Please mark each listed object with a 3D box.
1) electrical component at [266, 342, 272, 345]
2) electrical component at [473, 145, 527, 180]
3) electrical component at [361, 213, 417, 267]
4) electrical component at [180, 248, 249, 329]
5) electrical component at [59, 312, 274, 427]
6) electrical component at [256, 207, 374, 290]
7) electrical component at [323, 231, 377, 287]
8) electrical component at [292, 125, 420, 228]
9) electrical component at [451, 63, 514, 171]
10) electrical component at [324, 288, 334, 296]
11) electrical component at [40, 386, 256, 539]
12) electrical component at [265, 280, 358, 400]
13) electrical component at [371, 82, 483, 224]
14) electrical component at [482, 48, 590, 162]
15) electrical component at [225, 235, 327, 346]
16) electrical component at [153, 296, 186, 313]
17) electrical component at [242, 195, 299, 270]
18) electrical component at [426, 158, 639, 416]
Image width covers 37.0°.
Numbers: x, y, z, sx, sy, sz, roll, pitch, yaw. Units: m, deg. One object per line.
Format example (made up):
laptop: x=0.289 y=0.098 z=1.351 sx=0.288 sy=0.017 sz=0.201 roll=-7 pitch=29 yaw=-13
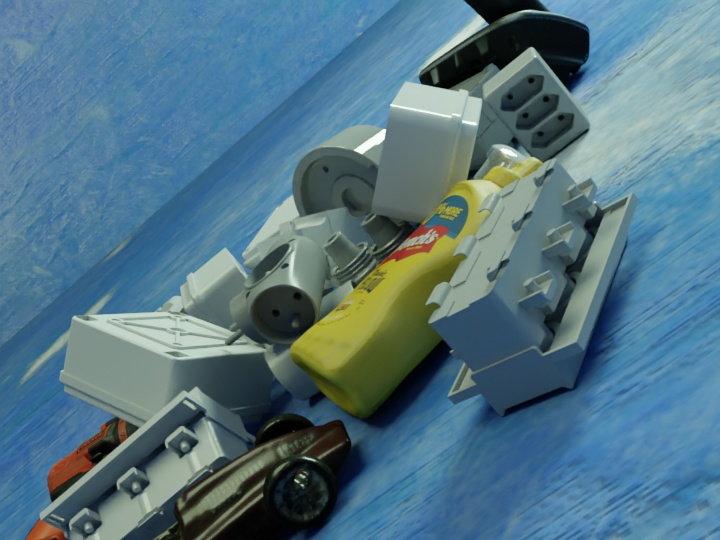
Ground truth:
electrical component: x=-0.058 y=0.053 z=0.811 sx=0.055 sy=0.048 sz=0.066 roll=-15 pitch=29 yaw=47
electrical component: x=0.092 y=-0.048 z=0.708 sx=0.062 sy=0.048 sz=0.048 roll=-53 pitch=12 yaw=10
electrical component: x=0.027 y=-0.014 z=0.738 sx=0.043 sy=0.062 sz=0.043 roll=-40 pitch=13 yaw=11
electrical component: x=-0.116 y=0.032 z=0.963 sx=0.057 sy=0.078 sz=0.113 roll=-40 pitch=14 yaw=-3
electrical component: x=-0.133 y=0.069 z=0.755 sx=0.109 sy=0.056 sz=0.109 roll=17 pitch=9 yaw=34
electrical component: x=-0.028 y=-0.014 z=0.816 sx=0.050 sy=0.055 sz=0.089 roll=-16 pitch=-1 yaw=43
electrical component: x=0.000 y=0.000 z=0.771 sx=0.043 sy=0.062 sz=0.043 roll=-40 pitch=14 yaw=12
electrical component: x=0.006 y=-0.065 z=0.869 sx=0.108 sy=0.108 sz=0.060 roll=-28 pitch=14 yaw=46
electrical component: x=0.087 y=-0.116 z=0.887 sx=0.061 sy=0.061 sz=0.096 roll=-49 pitch=15 yaw=-25
electrical component: x=-0.051 y=0.022 z=0.881 sx=0.077 sy=0.044 sz=0.079 roll=-48 pitch=15 yaw=-24
electrical component: x=-0.125 y=0.140 z=0.671 sx=0.121 sy=0.079 sz=0.063 roll=-40 pitch=43 yaw=7
electrical component: x=-0.022 y=0.043 z=0.740 sx=0.077 sy=0.044 sz=0.079 roll=-40 pitch=14 yaw=9
electrical component: x=0.048 y=-0.080 z=0.738 sx=0.113 sy=0.057 sz=0.078 roll=-67 pitch=-12 yaw=-70
electrical component: x=0.128 y=-0.125 z=0.792 sx=0.047 sy=0.065 sz=0.076 roll=-38 pitch=14 yaw=17
electrical component: x=-0.059 y=0.022 z=0.711 sx=0.079 sy=0.044 sz=0.077 roll=-38 pitch=18 yaw=18
electrical component: x=-0.197 y=0.067 z=1.126 sx=0.078 sy=0.058 sz=0.057 roll=-37 pitch=12 yaw=19
electrical component: x=-0.045 y=-0.042 z=1.035 sx=0.109 sy=0.056 sz=0.108 roll=-33 pitch=17 yaw=34
electrical component: x=0.084 y=0.003 z=0.529 sx=0.079 sy=0.063 sz=0.121 roll=-30 pitch=18 yaw=41
